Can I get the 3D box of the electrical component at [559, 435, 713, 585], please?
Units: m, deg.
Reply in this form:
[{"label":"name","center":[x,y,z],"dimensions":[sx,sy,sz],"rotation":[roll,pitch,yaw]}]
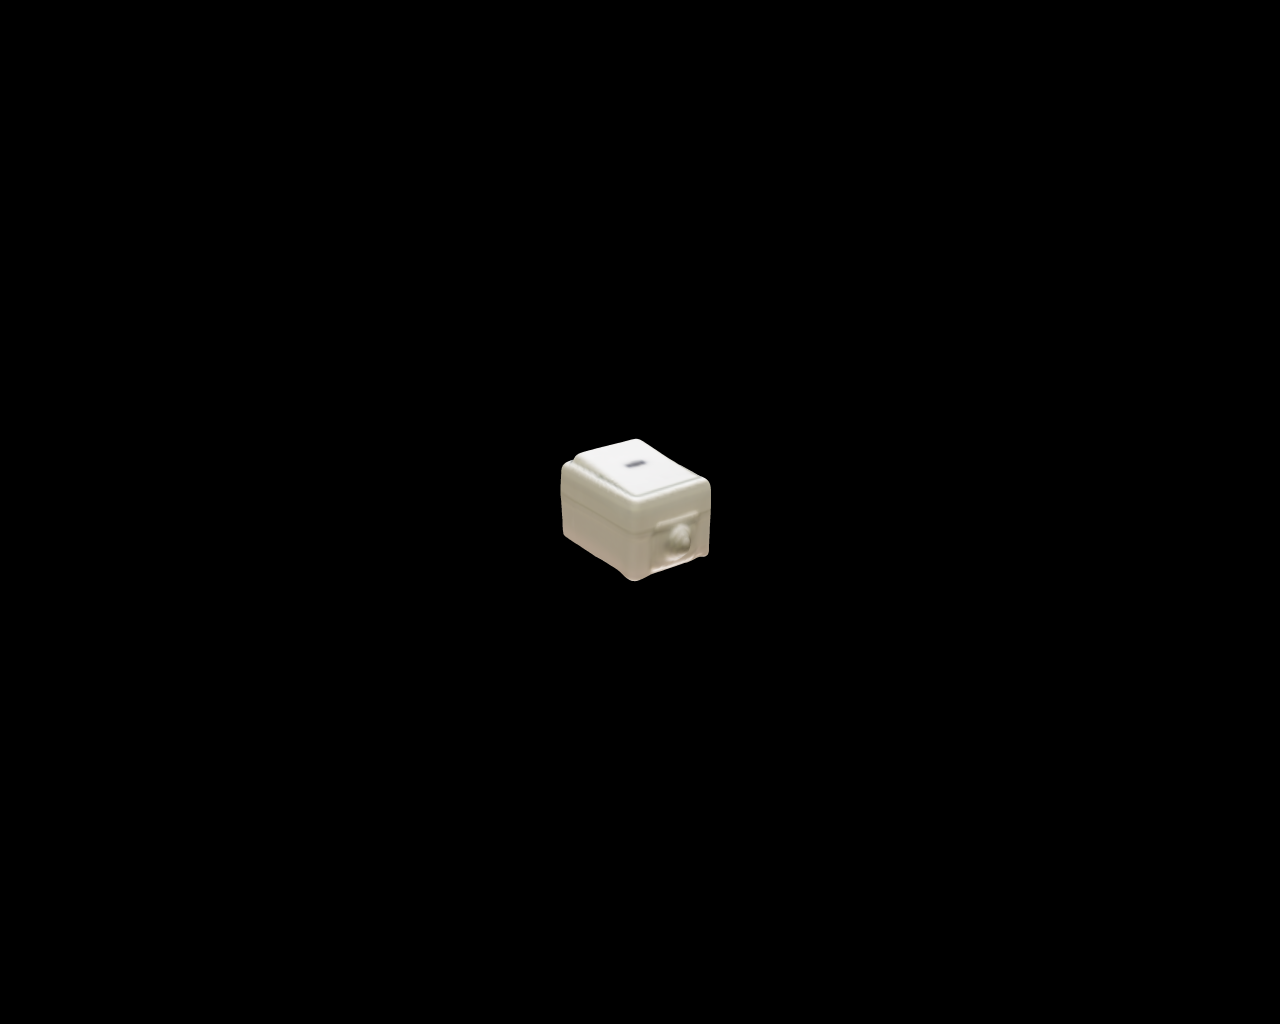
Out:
[{"label":"electrical component","center":[0.001,-0.003,0.650],"dimensions":[0.062,0.061,0.096],"rotation":[-17,29,-32]}]
